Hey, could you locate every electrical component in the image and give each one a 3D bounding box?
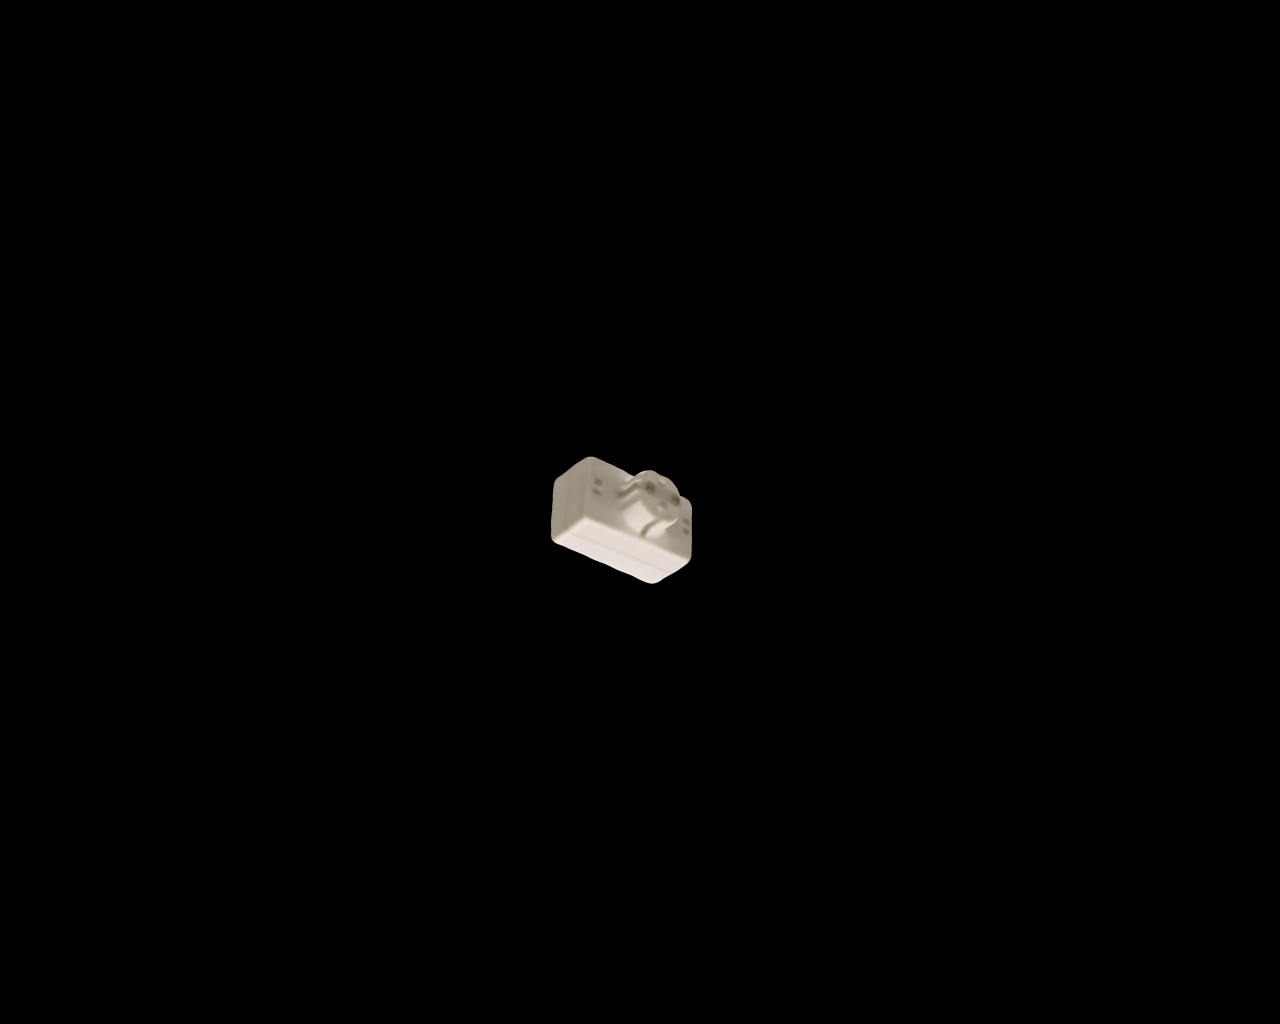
[{"bbox_3d":[0.001,-0.003,0.650,0.083,0.047,0.075,24,-41,-31],"label":"electrical component"}]
